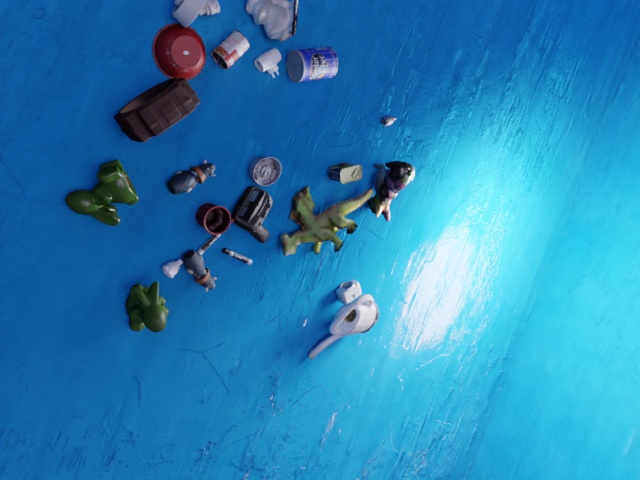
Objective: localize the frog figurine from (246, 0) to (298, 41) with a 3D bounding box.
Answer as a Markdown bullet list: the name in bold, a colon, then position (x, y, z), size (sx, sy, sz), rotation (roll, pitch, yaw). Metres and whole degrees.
- **frog figurine**: position (-0.150, -0.695, 1.601), size (0.159, 0.125, 0.135), rotation (6, 112, -1)

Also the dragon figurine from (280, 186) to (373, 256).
- **dragon figurine**: position (0.006, -0.094, 1.868), size (0.239, 0.122, 0.414), rotation (44, 74, -28)

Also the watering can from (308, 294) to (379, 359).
- **watering can**: position (0.105, 0.341, 2.048), size (0.223, 0.106, 0.343), rotation (11, 123, -53)
